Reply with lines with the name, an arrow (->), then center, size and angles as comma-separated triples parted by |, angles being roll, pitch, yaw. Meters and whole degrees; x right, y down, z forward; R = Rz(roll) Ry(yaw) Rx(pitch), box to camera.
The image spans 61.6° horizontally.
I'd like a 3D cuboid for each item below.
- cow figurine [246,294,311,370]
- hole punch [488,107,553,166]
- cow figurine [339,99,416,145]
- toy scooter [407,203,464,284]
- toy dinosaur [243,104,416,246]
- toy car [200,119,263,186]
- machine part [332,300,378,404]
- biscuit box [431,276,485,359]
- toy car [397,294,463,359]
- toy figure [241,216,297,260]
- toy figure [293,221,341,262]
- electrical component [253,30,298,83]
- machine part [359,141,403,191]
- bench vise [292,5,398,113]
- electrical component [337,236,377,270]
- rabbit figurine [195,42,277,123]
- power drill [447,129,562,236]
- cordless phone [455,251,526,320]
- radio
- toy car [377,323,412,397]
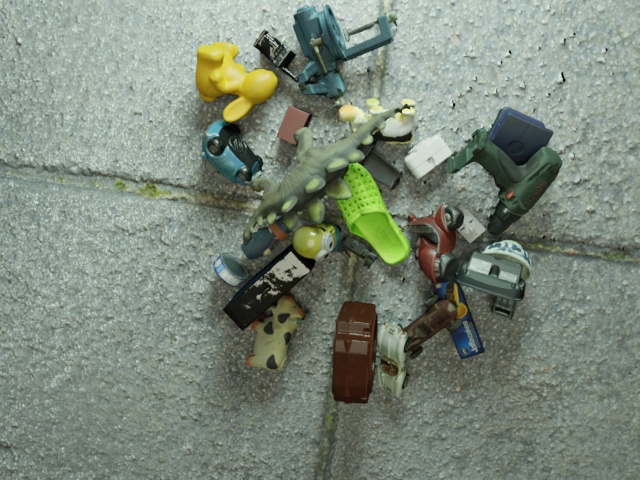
cow figurine -> -0.100, 0.225, 1.312 | 0.127, 0.085, 0.194 | 14, 101, 10
hole punch -> 0.420, -0.212, 1.149 | 0.142, 0.092, 0.115 | 23, 108, -2
cow figurine -> 0.125, -0.255, 1.182 | 0.167, 0.068, 0.098 | 0, 129, 3
toy scooter -> 0.249, 0.001, 1.207 | 0.135, 0.075, 0.183 | 20, 112, 42
toy dinosaur -> -0.004, -0.142, 1.141 | 0.471, 0.199, 0.105 | -45, 132, 13
toy car -> -0.213, -0.188, 1.235 | 0.103, 0.109, 0.161 | -29, 110, 35
machine part -> 0.084, 0.254, 1.233 | 0.087, 0.201, 0.201 | 5, 103, 9
biscuit box -> 0.322, 0.174, 1.259 | 0.063, 0.059, 0.202 | -21, 99, 11
toy car -> 0.239, 0.206, 1.248 | 0.089, 0.053, 0.202 | 46, 127, 4
toy figure -> -0.117, -0.014, 1.276 | 0.154, 0.058, 0.064 | -35, 102, 8
toy figure -> -0.003, 0.000, 1.201 | 0.089, 0.180, 0.082 | 1, 101, 11
electrical component -> -0.084, -0.401, 1.177 | 0.119, 0.075, 0.047 | 40, 105, 2
machine part -> 0.127, -0.172, 1.220 | 0.139, 0.039, 0.084 | 40, 100, -1
bench vise -> 0.055, -0.403, 1.137 | 0.241, 0.129, 0.223 | -18, 100, 16
electrical component -> 0.086, 0.030, 1.248 | 0.102, 0.078, 0.045 | 32, 90, 16
rabbit figurine -> -0.182, -0.341, 1.179 | 0.173, 0.122, 0.162 | 14, 108, 3
power drill -> 0.373, -0.125, 1.139 | 0.207, 0.086, 0.232 | 34, 129, -7
cordless phone -> 0.382, 0.116, 1.211 | 0.147, 0.184, 0.089 | 17, 64, 22
radio -> -0.113, 0.100, 1.261 | 0.229, 0.131, 0.073 | -40, 95, 13
toy car -> 0.172, 0.283, 1.272 | 0.074, 0.056, 0.201 | 22, 129, 36
